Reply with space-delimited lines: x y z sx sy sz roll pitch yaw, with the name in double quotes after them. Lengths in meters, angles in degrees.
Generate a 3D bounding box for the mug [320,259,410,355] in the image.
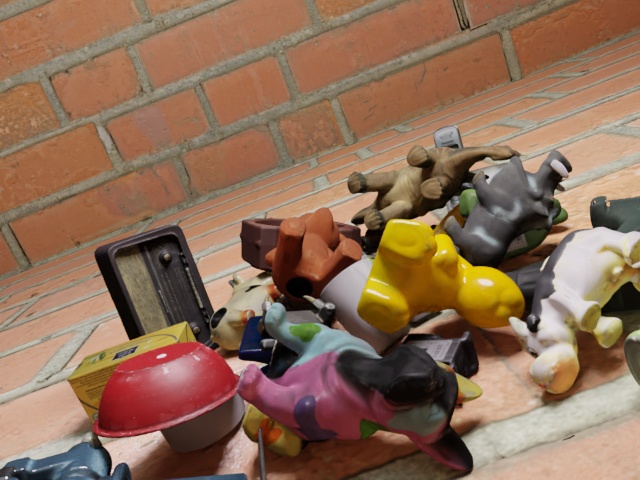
0.058 0.097 0.691 0.081 0.107 0.109 -24 -26 -34 "mug"

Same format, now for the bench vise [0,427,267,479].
-0.163 0.242 0.477 0.241 0.128 0.224 -4 2 -13 "bench vise"

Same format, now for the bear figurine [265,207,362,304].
-0.004 0.001 0.790 0.120 0.131 0.196 23 35 -3 "bear figurine"

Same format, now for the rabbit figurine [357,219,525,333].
0.141 0.056 0.614 0.173 0.121 0.162 16 -1 12 "rabbit figurine"

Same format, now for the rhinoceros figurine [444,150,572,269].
0.245 -0.041 0.696 0.190 0.112 0.073 -49 -26 -4 "rhinoceros figurine"

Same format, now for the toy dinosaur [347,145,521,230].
0.155 -0.080 0.929 0.198 0.105 0.472 -10 -5 -34 "toy dinosaur"

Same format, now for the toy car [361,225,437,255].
0.147 -0.004 0.999 0.089 0.053 0.202 -24 14 -22 "toy car"

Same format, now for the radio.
-0.255 0.096 0.868 0.131 0.229 0.073 -28 16 -38 "radio"

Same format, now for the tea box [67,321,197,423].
-0.256 0.196 0.774 0.170 0.098 0.068 -18 16 6 "tea box"

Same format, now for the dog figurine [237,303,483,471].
0.037 0.157 0.516 0.219 0.191 0.108 14 46 14 "dog figurine"

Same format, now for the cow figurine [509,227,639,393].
0.239 0.062 0.524 0.167 0.068 0.098 -51 32 -8 "cow figurine"

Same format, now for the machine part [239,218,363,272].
-0.039 0.009 1.010 0.201 0.087 0.202 0 9 -23 "machine part"

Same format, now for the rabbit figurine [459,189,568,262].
0.288 -0.043 0.830 0.159 0.121 0.170 -27 0 6 "rabbit figurine"

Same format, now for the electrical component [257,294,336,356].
-0.028 0.100 0.644 0.102 0.045 0.078 3 20 -22 "electrical component"

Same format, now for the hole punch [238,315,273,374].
-0.041 0.144 0.686 0.116 0.092 0.142 -17 12 4 "hole punch"

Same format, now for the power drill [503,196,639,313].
0.329 0.016 0.639 0.232 0.086 0.207 -8 16 48 "power drill"

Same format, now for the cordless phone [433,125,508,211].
0.293 -0.132 0.988 0.147 0.184 0.089 -13 13 28 "cordless phone"

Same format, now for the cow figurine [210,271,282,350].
-0.120 0.114 0.906 0.127 0.085 0.195 -7 21 24 "cow figurine"

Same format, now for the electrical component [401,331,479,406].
0.105 0.138 0.583 0.119 0.047 0.075 -7 20 37 "electrical component"

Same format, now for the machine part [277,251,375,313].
0.011 0.080 0.845 0.079 0.079 0.243 -6 22 44 "machine part"
